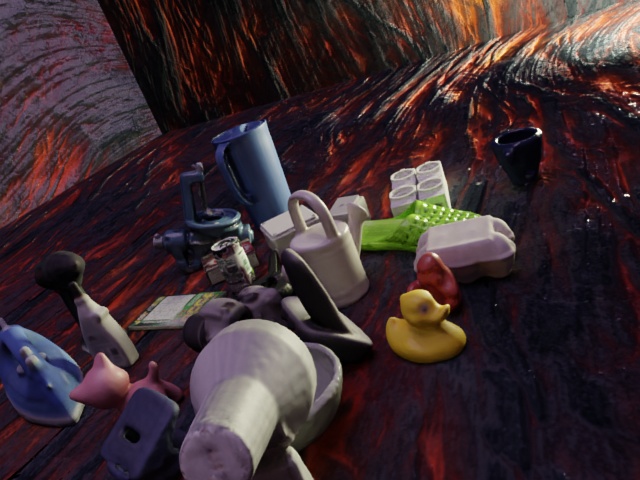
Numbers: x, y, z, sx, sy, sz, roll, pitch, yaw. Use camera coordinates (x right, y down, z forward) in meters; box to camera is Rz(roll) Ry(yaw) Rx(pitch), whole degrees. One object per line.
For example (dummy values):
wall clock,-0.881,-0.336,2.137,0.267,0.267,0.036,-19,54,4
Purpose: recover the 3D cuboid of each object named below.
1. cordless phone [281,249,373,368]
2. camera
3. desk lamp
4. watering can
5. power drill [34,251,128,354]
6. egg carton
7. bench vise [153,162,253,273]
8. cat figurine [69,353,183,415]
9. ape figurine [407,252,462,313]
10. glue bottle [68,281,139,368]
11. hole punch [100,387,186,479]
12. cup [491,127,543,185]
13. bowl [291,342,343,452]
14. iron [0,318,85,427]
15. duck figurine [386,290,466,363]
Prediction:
cordless phone,-0.012,0.079,0.779,0.094,0.185,0.147,-28,24,-16
camera,-0.143,0.129,0.894,0.136,0.101,0.143,-1,30,40
desk lamp,-0.047,0.200,0.501,0.118,0.214,0.203,-19,23,7
watering can,0.007,0.003,0.922,0.100,0.194,0.173,-5,28,35
power drill,-0.450,0.110,1.071,0.228,0.209,0.076,4,34,46
egg carton,0.217,0.018,0.865,0.150,0.069,0.107,-13,24,20
bench vise,-0.273,-0.046,1.248,0.208,0.220,0.121,-28,23,-14
cat figurine,-0.277,0.210,0.811,0.127,0.118,0.067,-19,23,7
ape figurine,0.158,0.060,0.795,0.076,0.092,0.077,-34,25,-27
glue bottle,-0.379,0.144,0.977,0.078,0.173,0.037,-11,25,24
hole punch,-0.215,0.248,0.704,0.108,0.091,0.101,3,33,46
cup,0.370,-0.146,1.063,0.091,0.095,0.118,-5,28,35
bowl,-0.044,0.200,0.680,0.167,0.075,0.167,-18,23,8
iron,-0.477,0.210,0.957,0.119,0.142,0.257,-36,26,-30
duck figurine,0.127,0.103,0.733,0.104,0.086,0.078,-3,29,38
